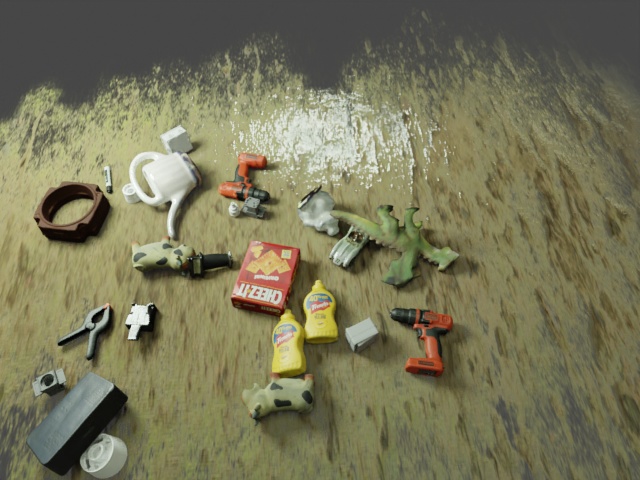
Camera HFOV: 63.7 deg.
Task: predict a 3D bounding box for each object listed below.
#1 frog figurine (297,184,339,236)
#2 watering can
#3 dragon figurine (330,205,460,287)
[{"bbox_3d":[0.005,-0.087,1.729,0.158,0.121,0.140,49,53,-11],"label":"frog figurine"},{"bbox_3d":[-0.512,-0.180,1.786,0.226,0.102,0.351,-30,73,-20],"label":"watering can"},{"bbox_3d":[0.234,0.024,1.617,0.410,0.120,0.247,1,68,-7],"label":"dragon figurine"}]
